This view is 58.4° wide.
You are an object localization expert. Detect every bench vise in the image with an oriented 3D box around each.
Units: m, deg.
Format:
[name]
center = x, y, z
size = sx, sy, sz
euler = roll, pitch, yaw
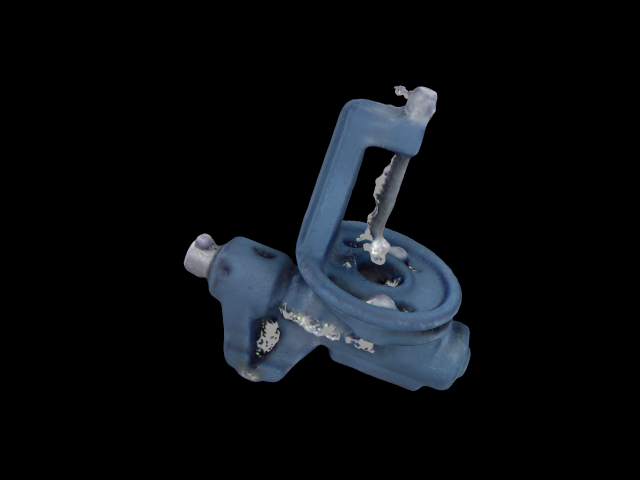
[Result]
[bench vise]
center = 0.004, 0.007, 0.389
size = 0.207, 0.220, 0.121
euler = -2, 27, -4
